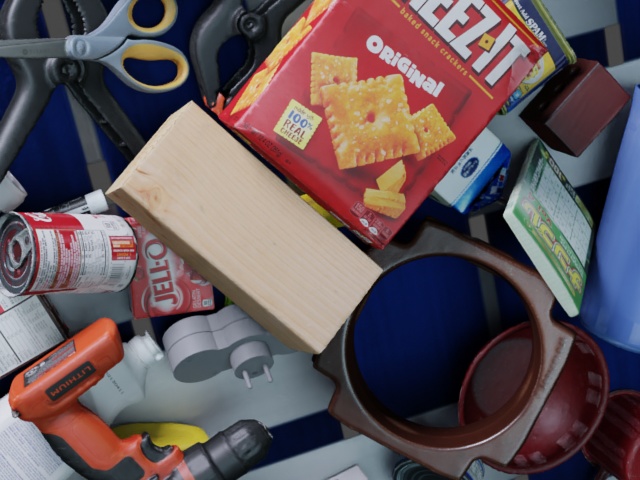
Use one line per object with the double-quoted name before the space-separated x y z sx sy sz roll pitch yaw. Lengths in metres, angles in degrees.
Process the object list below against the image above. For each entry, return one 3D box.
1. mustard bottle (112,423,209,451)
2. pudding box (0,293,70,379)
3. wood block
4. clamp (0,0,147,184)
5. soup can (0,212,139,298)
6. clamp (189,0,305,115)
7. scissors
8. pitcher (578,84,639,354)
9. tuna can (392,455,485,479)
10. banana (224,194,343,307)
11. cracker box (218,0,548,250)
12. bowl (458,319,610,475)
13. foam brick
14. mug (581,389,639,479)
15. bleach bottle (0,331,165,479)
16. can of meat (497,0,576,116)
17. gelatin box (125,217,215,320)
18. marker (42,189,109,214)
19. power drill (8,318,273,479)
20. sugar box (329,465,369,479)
"mustard bottle" -0.158 0.266 0.981 0.096 0.058 0.192 3 104 -23
"pudding box" -0.283 0.072 0.904 0.113 0.039 0.090 -29 110 -5
"wood block" -0.063 -0.006 0.873 0.206 0.090 0.090 41 77 -14
"clamp" -0.216 -0.129 0.851 0.164 0.036 0.210 -19 108 -36
"soup can" -0.208 0.012 0.873 0.102 0.069 0.068 0 106 -45
"clamp" -0.069 -0.193 0.894 0.120 0.039 0.171 26 96 -19
"scissors" -0.182 -0.169 0.838 0.201 0.016 0.096 11 87 -45
"pitcher" 0.326 -0.015 0.996 0.148 0.145 0.243 -3 114 -41
"tuna can" 0.114 0.228 1.037 0.086 0.033 0.086 13 133 14
"banana" -0.015 -0.009 0.964 0.197 0.037 0.069 -30 136 -4
"cracker box" 0.051 -0.124 0.846 0.164 0.072 0.214 40 90 -22
"bowl" 0.202 0.147 1.056 0.162 0.055 0.162 -4 106 -15
"foam brick" 0.238 -0.125 0.995 0.051 0.053 0.078 41 90 -22
"mug" 0.321 0.222 1.096 0.093 0.081 0.117 30 94 -21
"bleach bottle" -0.240 0.173 0.931 0.250 0.068 0.102 -37 111 -6
"can of meat" 0.166 -0.174 0.959 0.084 0.057 0.102 -40 111 -1
"gelatin box" -0.133 0.022 0.938 0.073 0.030 0.089 -6 106 -14
"marker" -0.239 -0.013 0.904 0.121 0.020 0.020 -22 109 -10
"power drill" -0.154 0.160 0.892 0.184 0.057 0.187 -35 108 -9
"sugar box" 0.029 0.280 0.976 0.093 0.176 0.048 -25 108 -8
